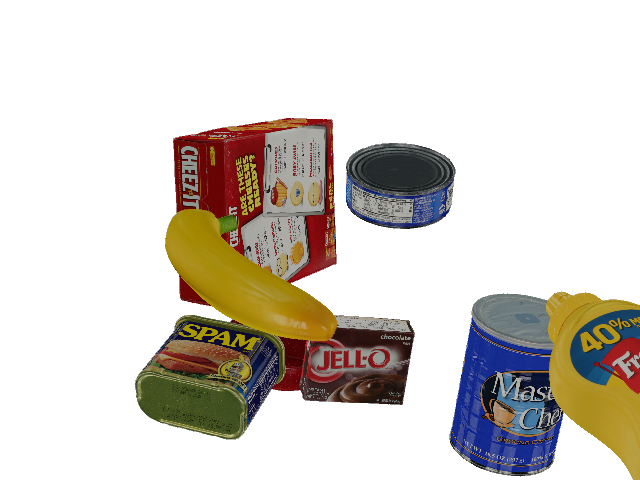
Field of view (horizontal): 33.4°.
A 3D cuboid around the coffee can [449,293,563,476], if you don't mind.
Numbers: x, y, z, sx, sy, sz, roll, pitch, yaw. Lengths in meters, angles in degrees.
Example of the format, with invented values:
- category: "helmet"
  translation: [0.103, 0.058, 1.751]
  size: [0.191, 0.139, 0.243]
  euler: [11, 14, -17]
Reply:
- category: "coffee can"
  translation: [0.183, 0.134, 1.008]
  size: [0.103, 0.140, 0.103]
  euler: [6, 22, -3]

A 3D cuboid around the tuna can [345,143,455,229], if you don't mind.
- category: "tuna can"
  translation: [0.063, -0.043, 0.843]
  size: [0.086, 0.034, 0.086]
  euler: [1, 31, -1]

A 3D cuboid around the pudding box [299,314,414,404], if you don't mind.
- category: "pudding box"
  translation: [0.039, 0.128, 1.150]
  size: [0.113, 0.090, 0.039]
  euler: [3, 24, -10]

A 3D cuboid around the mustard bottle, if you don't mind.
- category: "mustard bottle"
  translation: [0.190, 0.085, 0.621]
  size: [0.096, 0.058, 0.192]
  euler: [-17, 33, -15]

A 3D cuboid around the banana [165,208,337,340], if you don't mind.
- category: "banana"
  translation: [-0.057, 0.015, 0.681]
  size: [0.069, 0.037, 0.198]
  euler: [-9, 25, -21]

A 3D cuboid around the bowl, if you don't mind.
- category: "bowl"
  translation: [-0.044, 0.146, 1.363]
  size: [0.162, 0.055, 0.162]
  euler: [4, 23, -2]

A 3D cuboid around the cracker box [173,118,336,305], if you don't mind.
- category: "cracker box"
  translation: [-0.063, -0.036, 1.099]
  size: [0.072, 0.164, 0.213]
  euler: [5, 13, 29]

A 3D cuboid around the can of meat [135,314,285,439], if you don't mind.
- category: "can of meat"
  translation: [-0.091, 0.112, 0.880]
  size: [0.102, 0.057, 0.083]
  euler: [10, 31, 16]
